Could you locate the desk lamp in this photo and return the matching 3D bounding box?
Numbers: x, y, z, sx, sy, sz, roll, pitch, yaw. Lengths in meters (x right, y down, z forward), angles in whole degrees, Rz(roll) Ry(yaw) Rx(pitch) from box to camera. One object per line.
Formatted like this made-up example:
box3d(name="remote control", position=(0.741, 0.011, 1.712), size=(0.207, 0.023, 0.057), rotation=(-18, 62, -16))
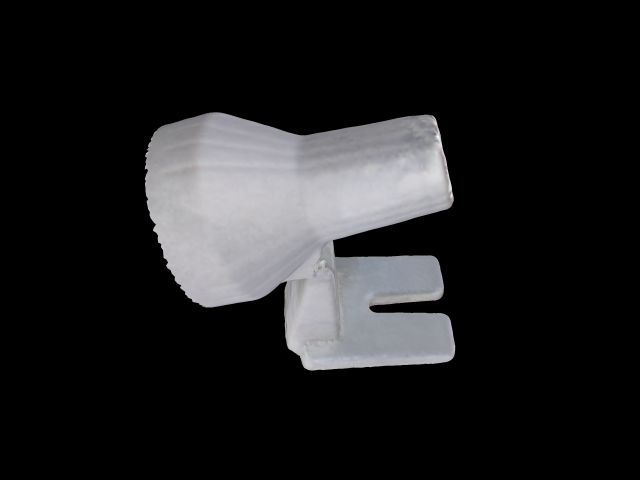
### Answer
box3d(name="desk lamp", position=(0.004, 0.001, 0.400), size=(0.203, 0.214, 0.118), rotation=(-3, 55, -2))
